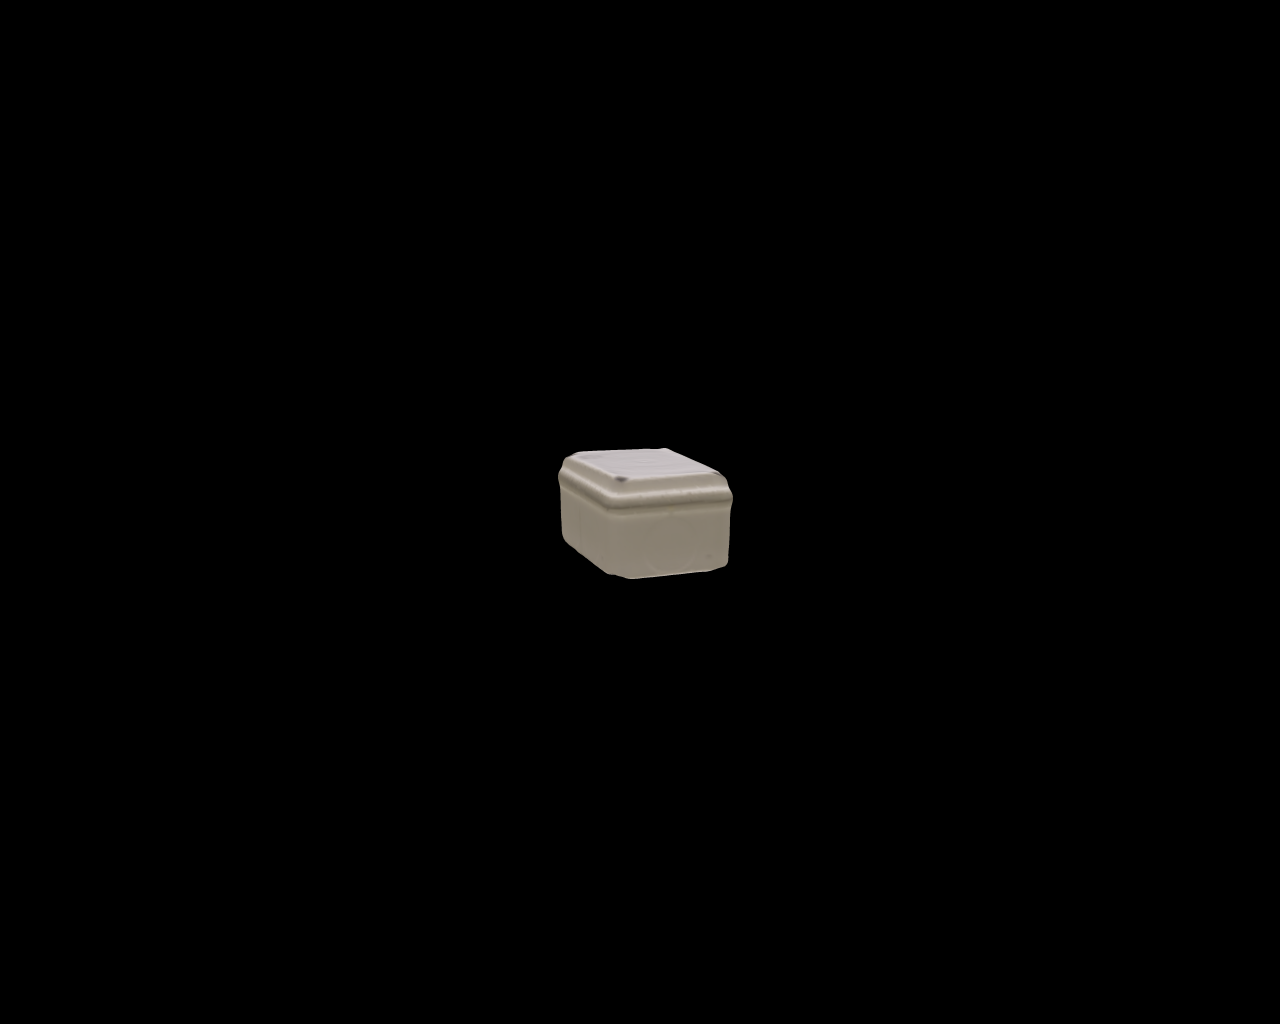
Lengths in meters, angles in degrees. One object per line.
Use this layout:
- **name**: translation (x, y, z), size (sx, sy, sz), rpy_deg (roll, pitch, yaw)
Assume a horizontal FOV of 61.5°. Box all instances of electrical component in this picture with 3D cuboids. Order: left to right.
- **electrical component**: translation (0.001, -0.003, 0.650), size (0.078, 0.057, 0.113), rpy_deg (-4, 13, -19)
